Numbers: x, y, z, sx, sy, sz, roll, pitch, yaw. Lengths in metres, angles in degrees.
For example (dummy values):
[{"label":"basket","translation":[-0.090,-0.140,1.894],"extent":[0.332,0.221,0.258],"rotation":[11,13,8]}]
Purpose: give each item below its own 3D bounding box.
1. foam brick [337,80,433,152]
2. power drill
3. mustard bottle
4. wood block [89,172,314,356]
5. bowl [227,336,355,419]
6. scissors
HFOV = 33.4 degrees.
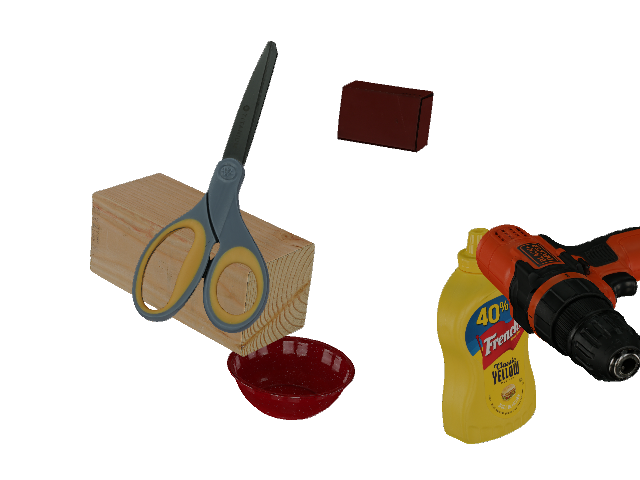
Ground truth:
[{"label":"foam brick","translation":[0.060,-0.116,0.994],"extent":[0.078,0.051,0.053],"rotation":[11,17,16]},{"label":"power drill","translation":[0.225,0.028,0.750],"extent":[0.187,0.057,0.184],"rotation":[-9,28,-15]},{"label":"mustard bottle","translation":[0.150,0.082,0.969],"extent":[0.096,0.191,0.058],"rotation":[-17,20,-31]},{"label":"wood block","translation":[-0.116,0.018,1.008],"extent":[0.206,0.090,0.090],"rotation":[25,30,33]},{"label":"bowl","translation":[-0.038,0.180,1.350],"extent":[0.162,0.055,0.162],"rotation":[4,21,-2]},{"label":"scissors","translation":[-0.047,-0.027,0.694],"extent":[0.096,0.201,0.016],"rotation":[31,-9,9]}]
